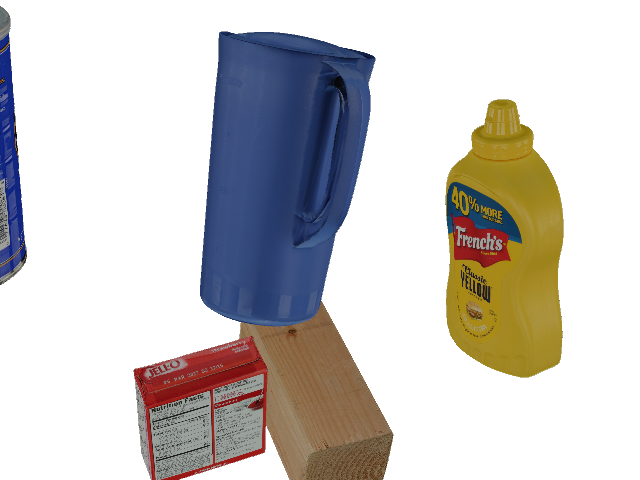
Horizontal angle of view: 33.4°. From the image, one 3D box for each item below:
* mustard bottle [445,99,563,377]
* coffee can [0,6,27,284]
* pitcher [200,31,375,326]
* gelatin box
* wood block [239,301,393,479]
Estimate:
[{"bbox_3d":[0.127,-0.005,0.747,0.058,0.192,0.096,-18,29,-26],"label":"mustard bottle"},{"bbox_3d":[-0.214,-0.051,0.573,0.103,0.140,0.103,3,27,-2],"label":"coffee can"},{"bbox_3d":[-0.031,-0.052,0.911,0.145,0.243,0.149,11,14,9],"label":"pitcher"},{"bbox_3d":[-0.070,0.101,0.631,0.073,0.089,0.030,-15,48,-18],"label":"gelatin box"},{"bbox_3d":[-0.010,0.160,1.112,0.090,0.090,0.206,-9,43,-20],"label":"wood block"}]
